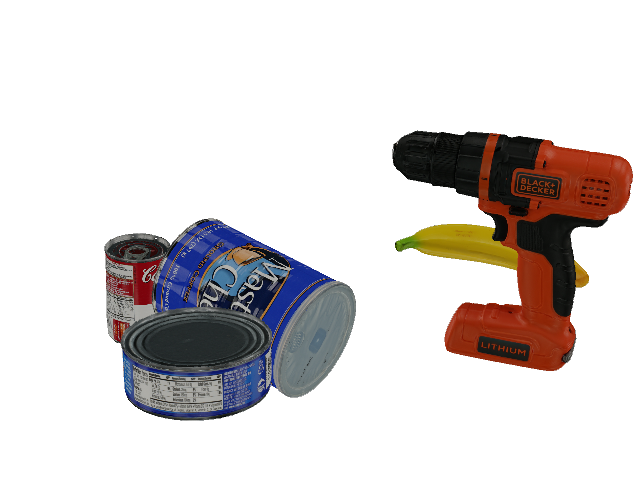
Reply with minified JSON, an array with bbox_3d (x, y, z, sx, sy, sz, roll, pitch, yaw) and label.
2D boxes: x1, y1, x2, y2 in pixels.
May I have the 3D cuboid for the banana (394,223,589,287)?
[{"bbox_3d":[0.180,0.014,1.103,0.198,0.037,0.069,9,35,18],"label":"banana"}]

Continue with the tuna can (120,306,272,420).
[{"bbox_3d":[-0.070,0.069,0.610,0.086,0.034,0.086,0,19,0],"label":"tuna can"}]

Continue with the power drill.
[{"bbox_3d":[0.143,0.006,0.853,0.185,0.188,0.057,11,29,18],"label":"power drill"}]

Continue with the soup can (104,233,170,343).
[{"bbox_3d":[-0.192,0.052,1.123,0.068,0.102,0.068,2,23,-1],"label":"soup can"}]

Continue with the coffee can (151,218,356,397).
[{"bbox_3d":[-0.056,0.055,0.897,0.140,0.103,0.102,26,13,28],"label":"coffee can"}]
